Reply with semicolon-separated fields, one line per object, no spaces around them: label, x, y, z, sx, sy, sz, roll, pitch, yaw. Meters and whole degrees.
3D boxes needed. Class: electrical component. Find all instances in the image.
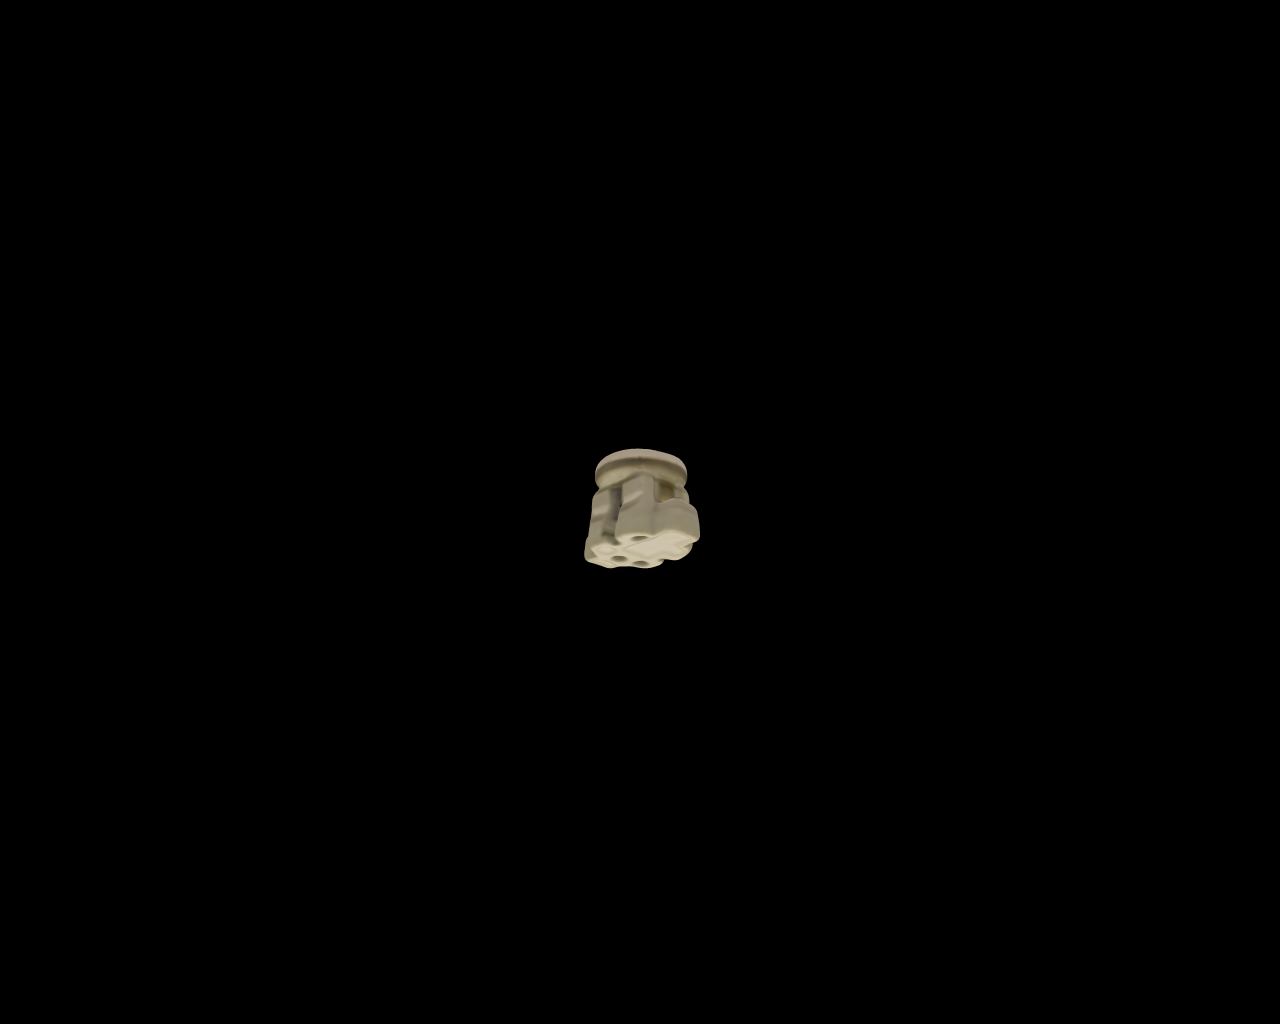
electrical component;0.001;-0.003;0.650;0.058;0.057;0.078;21;-31;-40
